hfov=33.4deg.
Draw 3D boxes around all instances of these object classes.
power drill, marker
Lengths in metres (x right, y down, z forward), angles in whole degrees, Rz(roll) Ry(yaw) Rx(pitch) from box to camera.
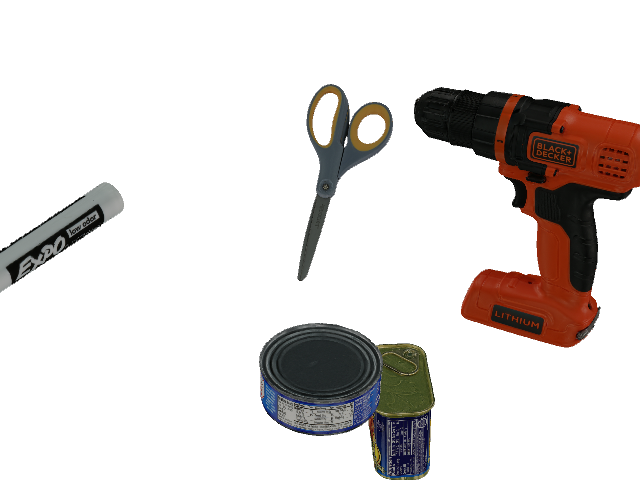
[{"bbox_3d":[0.153,-0.020,0.818,0.185,0.188,0.057,17,34,26],"label":"power drill"},{"bbox_3d":[-0.150,0.006,0.546,0.020,0.020,0.120,0,30,44],"label":"marker"}]

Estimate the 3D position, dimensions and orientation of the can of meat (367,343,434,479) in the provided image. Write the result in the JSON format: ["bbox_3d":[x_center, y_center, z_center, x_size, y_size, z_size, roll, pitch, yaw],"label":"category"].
[{"bbox_3d":[0.072,0.159,0.989,0.057,0.084,0.102,-3,31,-1],"label":"can of meat"}]

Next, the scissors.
[{"bbox_3d":[0.025,-0.059,1.062,0.096,0.202,0.016,-1,-13,3],"label":"scissors"}]

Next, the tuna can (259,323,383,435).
[{"bbox_3d":[0.000,0.096,0.743,0.086,0.034,0.086,1,32,-1],"label":"tuna can"}]
